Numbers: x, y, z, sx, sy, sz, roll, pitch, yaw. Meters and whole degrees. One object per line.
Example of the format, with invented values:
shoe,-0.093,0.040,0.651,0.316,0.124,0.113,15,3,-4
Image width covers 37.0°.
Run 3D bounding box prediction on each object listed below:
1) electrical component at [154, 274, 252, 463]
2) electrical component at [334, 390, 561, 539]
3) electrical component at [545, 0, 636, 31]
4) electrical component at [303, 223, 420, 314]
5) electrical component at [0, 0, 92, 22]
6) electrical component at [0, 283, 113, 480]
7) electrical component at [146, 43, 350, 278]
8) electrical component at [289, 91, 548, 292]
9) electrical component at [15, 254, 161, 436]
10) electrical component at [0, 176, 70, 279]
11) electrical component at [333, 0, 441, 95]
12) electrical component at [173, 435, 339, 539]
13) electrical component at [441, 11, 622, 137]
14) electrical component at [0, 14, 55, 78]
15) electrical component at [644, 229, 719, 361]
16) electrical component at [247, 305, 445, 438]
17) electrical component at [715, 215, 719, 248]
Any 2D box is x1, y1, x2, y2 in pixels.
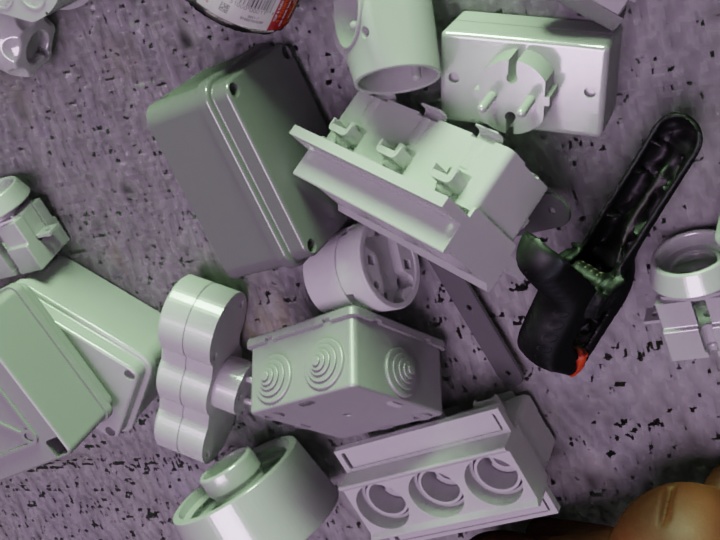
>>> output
electrical component,-0.092,0.073,0.718,0.074,0.052,0.138,19,125,13
electrical component,0.056,0.122,0.673,0.121,0.063,0.078,-21,109,33
electrical component,0.109,-0.139,0.508,0.046,0.040,0.040,30,127,-1
electrical component,0.000,0.000,0.631,0.047,0.055,0.055,-15,112,39
electrical component,-0.185,-0.183,0.608,0.080,0.051,0.080,12,123,18
electrical component,-0.239,0.078,0.711,0.109,0.056,0.108,-23,107,33
electrical component,-0.057,-0.062,0.605,0.057,0.078,0.113,-13,113,33
electrical component,0.031,-0.046,0.551,0.121,0.063,0.079,31,175,45
electrical component,-0.191,0.053,0.748,0.113,0.057,0.078,30,127,5
electrical component,-0.236,-0.029,0.727,0.066,0.048,0.055,-11,121,29
electrical component,0.009,-0.127,0.549,0.079,0.044,0.077,150,115,-70
electrical component,-0.076,0.155,0.729,0.108,0.108,0.060,-27,99,34
electrical component,0.079,-0.091,0.527,0.083,0.075,0.047,10,122,19
electrical component,-0.221,-0.146,0.652,0.062,0.043,0.043,23,126,12
electrical component,0.180,0.013,0.563,0.066,0.048,0.055,-9,122,29
electrical component,-0.008,0.065,0.646,0.100,0.048,0.100,-19,151,37
electrical component,0.212,-0.014,0.521,0.061,0.061,0.096,-34,101,35
